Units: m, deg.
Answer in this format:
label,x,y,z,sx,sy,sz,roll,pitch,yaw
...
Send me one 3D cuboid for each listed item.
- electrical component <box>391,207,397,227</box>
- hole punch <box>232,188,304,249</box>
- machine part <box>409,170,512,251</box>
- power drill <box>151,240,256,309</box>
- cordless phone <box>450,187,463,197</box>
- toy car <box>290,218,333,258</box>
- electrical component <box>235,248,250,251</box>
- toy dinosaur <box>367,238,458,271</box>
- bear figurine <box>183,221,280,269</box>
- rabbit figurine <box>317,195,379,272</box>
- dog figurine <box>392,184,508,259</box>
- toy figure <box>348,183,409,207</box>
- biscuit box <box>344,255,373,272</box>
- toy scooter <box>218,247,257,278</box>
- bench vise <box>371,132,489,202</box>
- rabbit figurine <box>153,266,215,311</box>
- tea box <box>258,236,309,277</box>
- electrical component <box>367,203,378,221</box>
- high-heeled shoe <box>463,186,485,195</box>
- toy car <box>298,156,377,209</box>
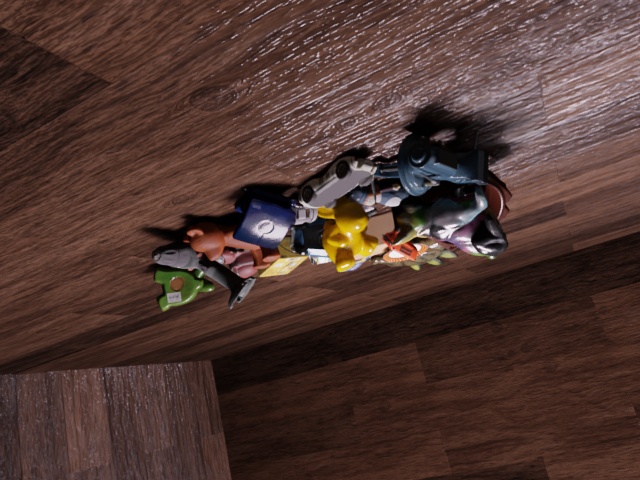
label,x,y,z,sx,sy,sz,roll,pitch,yaw
electrical component,0.221,-0.041,1.424,0.048,0.119,0.074,-14,162,12
hole punch,-0.120,-0.046,1.148,0.142,0.092,0.116,17,149,-24
machine part,0.323,-0.082,1.244,0.201,0.087,0.201,27,117,-34
power drill,-0.267,0.075,1.271,0.086,0.207,0.232,-63,171,10
cordless phone,0.314,-0.088,1.437,0.147,0.089,0.184,6,147,16
toy car,-0.003,-0.004,1.405,0.162,0.109,0.103,-2,179,-9
electrical component,-0.176,-0.005,1.366,0.102,0.045,0.078,-13,135,-12
toy dinosaur,0.317,0.022,1.658,0.198,0.105,0.472,12,162,-37
bear figurine,-0.208,0.010,1.239,0.196,0.132,0.120,-12,169,-28
rabbit figurine,0.065,-0.036,1.224,0.122,0.162,0.173,-24,161,-16
dog figurine,0.265,-0.022,1.141,0.219,0.191,0.108,-24,-170,22
toy figure,0.140,-0.107,1.254,0.154,0.058,0.064,-5,123,-23
biscuit box,0.112,0.047,1.732,0.059,0.063,0.202,-7,163,-16
toy scooter,-0.201,0.048,1.467,0.135,0.075,0.183,-18,159,12
bench vise,0.206,-0.147,1.080,0.241,0.128,0.223,-1,-174,42
rabbit figurine,-0.390,0.116,1.528,0.159,0.121,0.170,-17,-177,-11
tea box,-0.111,0.047,1.541,0.098,0.068,0.169,-4,162,-30
electrical component,0.102,-0.063,1.364,0.094,0.063,0.021,-29,118,17
high-heeled shoe,0.406,-0.079,1.527,0.145,0.086,0.248,-1,156,-28
toy car,0.033,-0.120,1.124,0.073,0.056,0.202,9,152,-38
